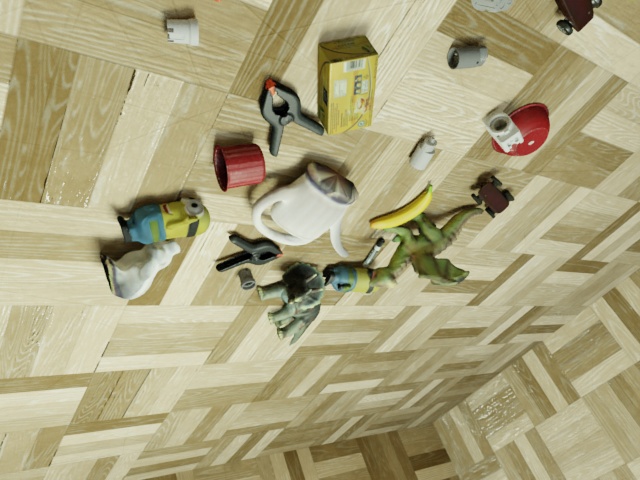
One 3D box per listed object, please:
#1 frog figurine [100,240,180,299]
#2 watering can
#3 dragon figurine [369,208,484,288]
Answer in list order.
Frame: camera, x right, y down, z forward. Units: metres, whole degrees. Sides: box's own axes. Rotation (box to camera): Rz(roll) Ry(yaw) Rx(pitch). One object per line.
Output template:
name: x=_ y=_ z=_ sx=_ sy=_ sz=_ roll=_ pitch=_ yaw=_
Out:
frog figurine: x=-0.385 y=0.059 z=1.132 sx=0.160 sy=0.123 sz=0.136 roll=-15 pitch=178 yaw=-28
watering can: x=0.004 y=-0.061 z=1.211 sx=0.345 sy=0.106 sz=0.221 roll=19 pitch=126 yaw=-43
dragon figurine: x=0.317 y=0.034 z=1.412 sx=0.411 sy=0.248 sz=0.119 roll=-17 pitch=139 yaw=-8
